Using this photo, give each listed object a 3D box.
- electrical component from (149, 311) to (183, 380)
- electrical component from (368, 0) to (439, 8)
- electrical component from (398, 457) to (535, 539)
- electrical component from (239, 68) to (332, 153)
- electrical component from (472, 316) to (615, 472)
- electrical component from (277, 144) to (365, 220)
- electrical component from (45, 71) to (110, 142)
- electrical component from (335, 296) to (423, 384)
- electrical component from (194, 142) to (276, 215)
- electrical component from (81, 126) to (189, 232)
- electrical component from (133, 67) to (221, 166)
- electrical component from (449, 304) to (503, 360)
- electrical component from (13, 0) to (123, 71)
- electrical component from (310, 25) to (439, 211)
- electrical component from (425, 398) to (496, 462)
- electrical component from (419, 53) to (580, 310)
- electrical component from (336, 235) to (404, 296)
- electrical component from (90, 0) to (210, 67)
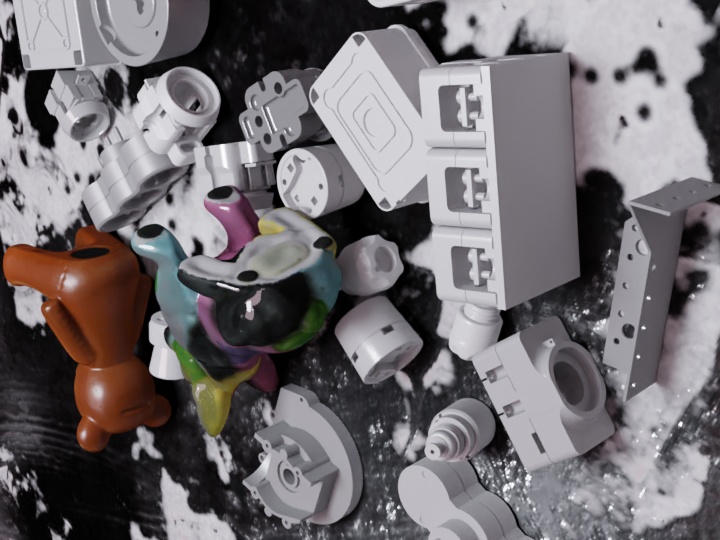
[{"bbox_3d":[-0.180,0.071,1.031,0.045,0.045,0.055,21,117,38],"label":"electrical component"},{"bbox_3d":[0.035,-0.226,0.714,0.054,0.059,0.095,0,103,44],"label":"electrical component"},{"bbox_3d":[0.077,0.203,0.807,0.138,0.074,0.052,48,131,22],"label":"electrical component"},{"bbox_3d":[-0.047,-0.125,0.829,0.078,0.057,0.058,-23,87,45],"label":"electrical component"},{"bbox_3d":[0.128,0.083,0.735,0.056,0.050,0.089,-33,80,45],"label":"electrical component"},{"bbox_3d":[-0.029,-0.071,0.836,0.055,0.047,0.055,16,114,40],"label":"electrical component"},{"bbox_3d":[-0.273,-0.158,1.045,0.055,0.048,0.066,57,134,24],"label":"electrical component"},{"bbox_3d":[0.013,0.053,0.834,0.047,0.055,0.055,54,133,22],"label":"electrical component"},{"bbox_3d":[-0.103,-0.078,0.899,0.078,0.058,0.057,0,101,44],"label":"electrical component"},{"bbox_3d":[-0.218,-0.098,1.006,0.138,0.052,0.073,-35,78,44],"label":"electrical component"},{"bbox_3d":[-0.156,-0.138,0.930,0.057,0.058,0.078,-40,75,47],"label":"electrical component"},{"bbox_3d":[0.086,0.033,0.770,0.035,0.035,0.061,31,121,33],"label":"electrical component"},{"bbox_3d":[-0.273,-0.244,1.007,0.109,0.056,0.108,7,108,42],"label":"electrical component"},{"bbox_3d":[0.027,-0.108,0.763,0.113,0.057,0.078,57,134,13],"label":"electrical component"},{"bbox_3d":[0.070,0.121,0.789,0.040,0.078,0.040,6,103,28],"label":"electrical component"},{"bbox_3d":[0.089,-0.060,0.696,0.062,0.089,0.150,7,108,42],"label":"electrical component"},{"bbox_3d":[0.000,0.000,0.835,0.062,0.043,0.043,-23,87,47],"label":"electrical component"},{"bbox_3d":[-0.173,-0.230,0.912,0.108,0.060,0.108,16,114,40],"label":"electrical component"}]
